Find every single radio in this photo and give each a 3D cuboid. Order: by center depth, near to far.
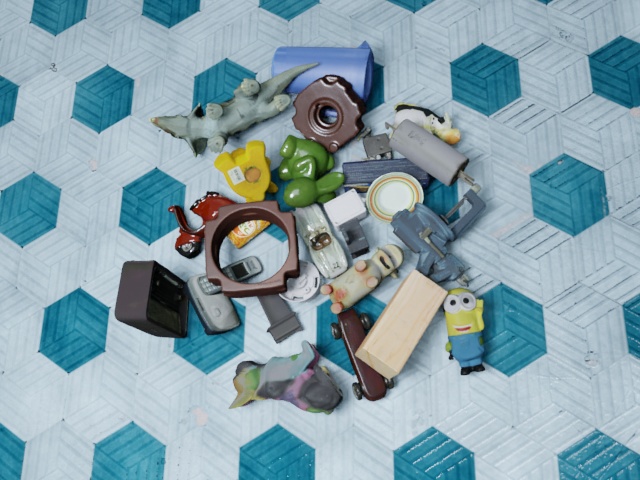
[{"bbox_3d":[-0.355,0.132,1.165,0.073,0.229,0.131,-1,70,6],"label":"radio"}]

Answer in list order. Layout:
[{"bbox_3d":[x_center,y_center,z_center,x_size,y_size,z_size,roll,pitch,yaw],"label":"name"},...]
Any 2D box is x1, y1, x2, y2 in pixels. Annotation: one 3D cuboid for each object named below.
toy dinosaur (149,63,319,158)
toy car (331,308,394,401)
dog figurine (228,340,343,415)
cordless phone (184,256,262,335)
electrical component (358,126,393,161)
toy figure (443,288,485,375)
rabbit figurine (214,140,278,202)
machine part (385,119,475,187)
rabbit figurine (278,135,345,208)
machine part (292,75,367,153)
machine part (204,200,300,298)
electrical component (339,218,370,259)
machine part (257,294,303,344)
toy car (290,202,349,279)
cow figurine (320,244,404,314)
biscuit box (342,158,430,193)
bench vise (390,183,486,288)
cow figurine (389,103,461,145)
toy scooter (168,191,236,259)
[{"bbox_3d":[-0.195,-0.314,1.298,0.405,0.192,0.131,-27,112,-9],"label":"toy dinosaur"},{"bbox_3d":[0.089,0.250,1.172,0.089,0.053,0.202,-18,73,-13],"label":"toy car"},{"bbox_3d":[-0.083,0.320,1.149,0.219,0.108,0.191,-32,77,2],"label":"dog figurine"},{"bbox_3d":[-0.203,0.125,1.232,0.184,0.088,0.146,-26,73,-18],"label":"cordless phone"},{"bbox_3d":[0.133,-0.224,1.298,0.078,0.045,0.102,-11,74,5],"label":"electrical component"},{"bbox_3d":[0.306,0.193,1.150,0.082,0.089,0.180,-8,83,-12],"label":"toy figure"},{"bbox_3d":[-0.165,-0.165,1.272,0.122,0.173,0.162,-36,119,-3],"label":"rabbit figurine"},{"bbox_3d":[0.242,-0.195,1.198,0.243,0.079,0.079,39,82,17],"label":"machine part"},{"bbox_3d":[-0.031,-0.135,1.250,0.159,0.121,0.170,16,52,-8],"label":"rabbit figurine"},{"bbox_3d":[0.019,-0.297,1.273,0.180,0.056,0.179,8,116,16],"label":"machine part"},{"bbox_3d":[-0.147,0.022,1.182,0.202,0.087,0.201,-6,72,-1],"label":"machine part"},{"bbox_3d":[0.076,-0.007,1.209,0.048,0.119,0.075,-23,71,0],"label":"electrical component"},{"bbox_3d":[-0.103,0.161,1.226,0.084,0.039,0.139,-30,75,3],"label":"machine part"},{"bbox_3d":[-0.003,-0.004,1.249,0.073,0.056,0.202,-28,74,-1],"label":"toy car"},{"bbox_3d":[0.105,0.081,1.191,0.195,0.127,0.085,-38,80,11],"label":"cow figurine"},{"bbox_3d":[0.155,-0.151,1.269,0.203,0.059,0.063,-3,74,6],"label":"biscuit box"},{"bbox_3d":[0.286,-0.019,1.191,0.240,0.128,0.224,-45,78,-2],"label":"bench vise"},{"bbox_3d":[0.256,-0.278,1.290,0.167,0.068,0.098,10,70,8],"label":"cow figurine"},{"bbox_3d":[-0.291,-0.056,1.287,0.184,0.075,0.135,-40,75,0],"label":"toy scooter"}]
